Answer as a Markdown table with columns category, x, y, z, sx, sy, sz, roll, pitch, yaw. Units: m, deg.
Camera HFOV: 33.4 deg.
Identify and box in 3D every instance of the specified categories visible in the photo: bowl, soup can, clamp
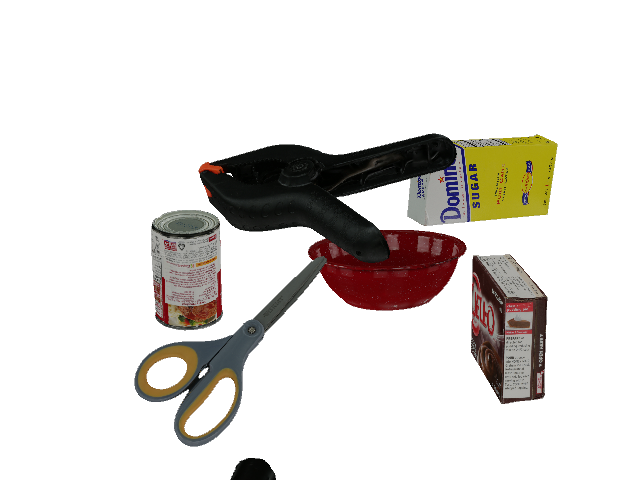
| category | x | y | z | sx | sy | sz | roll | pitch | yaw |
| --- | --- | --- | --- | --- | --- | --- | --- | --- | --- |
| bowl | 0.069 | 0.033 | 1.090 | 0.162 | 0.055 | 0.162 | -3 | 13 | 0 |
| soup can | -0.132 | 0.028 | 1.057 | 0.068 | 0.102 | 0.068 | 1 | 22 | 0 |
| clamp | -0.007 | -0.027 | 0.680 | 0.172 | 0.039 | 0.120 | -3 | 29 | 25 |

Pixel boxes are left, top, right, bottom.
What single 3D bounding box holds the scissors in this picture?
| category | x | y | z | sx | sy | sz | roll | pitch | yaw |
| --- | --- | --- | --- | --- | --- | --- | --- | --- | --- |
| scissors | -0.077 | 0.074 | 0.872 | 0.096 | 0.201 | 0.016 | 21 | -32 | 10 |

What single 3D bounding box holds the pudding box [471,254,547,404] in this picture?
| category | x | y | z | sx | sy | sz | roll | pitch | yaw |
| --- | --- | --- | --- | --- | --- | --- | --- | --- | --- |
| pudding box | 0.152 | 0.069 | 0.870 | 0.039 | 0.090 | 0.113 | -4 | 16 | -6 |

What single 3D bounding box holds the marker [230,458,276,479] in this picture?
| category | x | y | z | sx | sy | sz | roll | pitch | yaw |
| --- | --- | --- | --- | --- | --- | --- | --- | --- | --- |
| marker | -0.043 | 0.124 | 0.420 | 0.020 | 0.020 | 0.121 | 0 | 24 | 18 |

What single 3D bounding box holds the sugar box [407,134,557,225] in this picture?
| category | x | y | z | sx | sy | sz | roll | pitch | yaw |
| --- | --- | --- | --- | --- | --- | --- | --- | --- | --- |
| sugar box | 0.190 | -0.071 | 1.252 | 0.176 | 0.093 | 0.048 | -7 | 22 | -27 |
